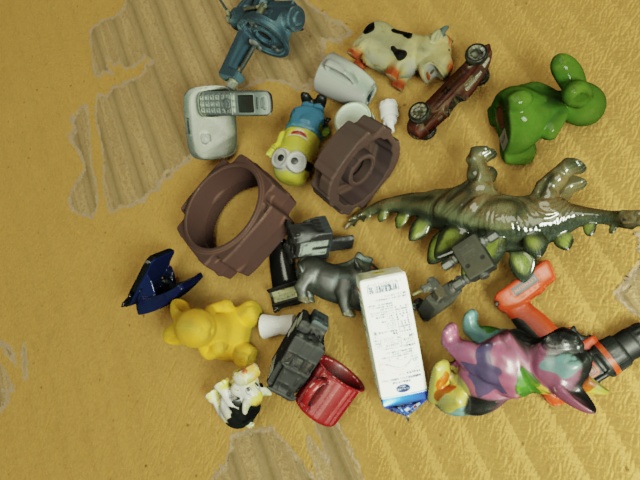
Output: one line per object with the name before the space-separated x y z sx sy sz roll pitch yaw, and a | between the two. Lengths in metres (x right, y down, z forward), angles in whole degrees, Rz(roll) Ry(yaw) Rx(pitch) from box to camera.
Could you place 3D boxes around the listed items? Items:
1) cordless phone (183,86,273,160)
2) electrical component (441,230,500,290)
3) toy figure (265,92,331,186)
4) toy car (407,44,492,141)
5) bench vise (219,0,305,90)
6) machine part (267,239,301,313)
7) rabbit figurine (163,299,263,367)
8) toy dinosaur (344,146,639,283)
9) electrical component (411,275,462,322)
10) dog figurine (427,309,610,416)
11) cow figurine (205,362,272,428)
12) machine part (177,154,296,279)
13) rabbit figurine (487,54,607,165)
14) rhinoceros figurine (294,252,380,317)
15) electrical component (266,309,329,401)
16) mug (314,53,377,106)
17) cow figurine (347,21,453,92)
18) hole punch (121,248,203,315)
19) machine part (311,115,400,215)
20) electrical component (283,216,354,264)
cordless phone | -0.175 -0.234 1.075 0.184 0.089 0.146 4 109 18
electrical component | 0.222 0.028 0.768 0.094 0.021 0.063 -36 57 19
toy figure | -0.033 -0.190 1.030 0.082 0.089 0.180 6 69 34
toy car | 0.232 -0.254 0.940 0.202 0.089 0.053 -44 65 3
bench vise | -0.148 -0.418 1.117 0.224 0.128 0.240 22 80 27
machine part | -0.070 0.059 1.000 0.084 0.039 0.139 -23 70 23
rabbit figurine | -0.199 0.151 0.950 0.163 0.173 0.122 13 85 19
toy dinosaur | 0.246 -0.042 0.848 0.472 0.105 0.198 11 71 43
electrical component | 0.183 0.092 0.864 0.078 0.102 0.045 -34 68 -17
dog figurine | 0.274 0.195 0.750 0.219 0.108 0.191 21 108 39
cow figurine | -0.131 0.269 0.907 0.068 0.167 0.098 -26 76 -33
machine part | -0.161 -0.047 1.011 0.201 0.087 0.201 -49 51 4
rabbit figurine | 0.372 -0.219 0.858 0.170 0.159 0.121 -11 61 2
rhinoceros figurine | 0.050 0.075 0.923 0.190 0.073 0.112 8 83 12
electrical component | -0.033 0.181 0.894 0.058 0.115 0.134 29 103 -7
mug | 0.052 -0.302 1.018 0.107 0.109 0.081 29 82 11
cow figurine | 0.161 -0.349 0.999 0.195 0.085 0.127 35 96 26
hole punch | -0.299 0.091 1.033 0.092 0.142 0.115 34 104 0
machine part | 0.062 -0.128 0.930 0.056 0.179 0.179 39 92 27
electrical component | -0.002 -0.003 0.963 0.119 0.074 0.048 -11 50 -16
